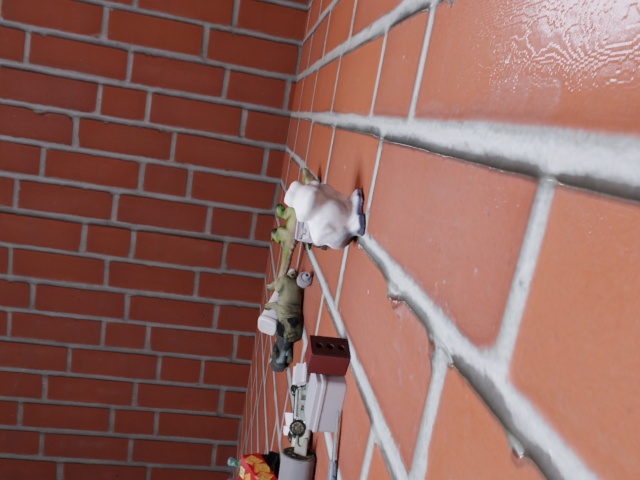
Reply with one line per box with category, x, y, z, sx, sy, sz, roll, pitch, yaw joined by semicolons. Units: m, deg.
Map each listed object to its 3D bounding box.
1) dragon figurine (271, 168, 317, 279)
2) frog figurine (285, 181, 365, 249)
dragon figurine;-0.072;-0.028;1.664;0.122;0.410;0.243;7;2;-18
frog figurine;0.003;-0.053;1.051;0.159;0.140;0.121;8;-20;-8
